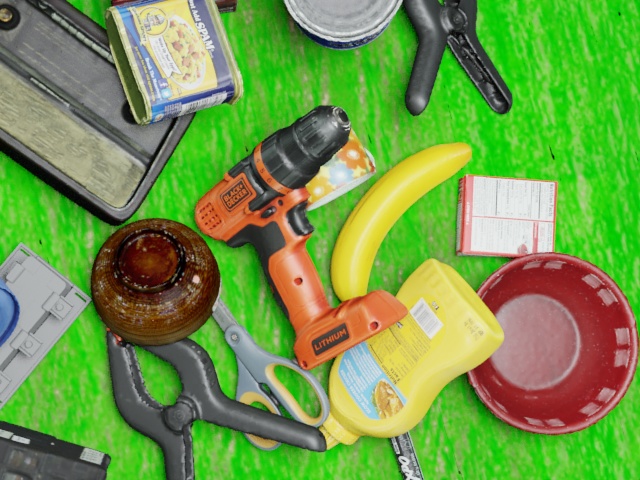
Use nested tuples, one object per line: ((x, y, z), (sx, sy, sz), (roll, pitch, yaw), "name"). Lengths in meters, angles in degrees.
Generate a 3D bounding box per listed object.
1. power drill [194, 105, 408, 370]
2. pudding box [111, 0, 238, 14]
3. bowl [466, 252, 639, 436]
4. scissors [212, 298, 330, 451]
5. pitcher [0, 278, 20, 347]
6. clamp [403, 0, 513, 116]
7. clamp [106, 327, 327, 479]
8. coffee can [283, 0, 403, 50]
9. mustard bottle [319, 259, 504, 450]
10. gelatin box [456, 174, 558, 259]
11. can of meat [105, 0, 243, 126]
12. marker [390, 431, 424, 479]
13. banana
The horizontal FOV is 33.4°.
((-0.006, 0.001, 0.891), (0.057, 0.185, 0.188), (-23, 81, -49), "power drill")
((-0.128, -0.222, 0.930), (0.113, 0.090, 0.039), (-11, 86, -7), "pudding box")
((0.200, 0.092, 0.960), (0.162, 0.055, 0.162), (0, 86, -6), "bowl")
((-0.078, 0.105, 0.945), (0.202, 0.016, 0.096), (39, 110, 16), "scissors")
((-0.356, 0.002, 0.846), (0.149, 0.145, 0.243), (-32, 66, -13), "pitcher")
((0.123, -0.189, 0.973), (0.120, 0.039, 0.171), (6, 78, -38), "clamp")
((-0.104, 0.147, 0.919), (0.164, 0.036, 0.210), (-34, 83, 8), "clamp")
((0.019, -0.217, 0.910), (0.103, 0.140, 0.103), (0, 98, 1), "coffee can")
((0.063, 0.113, 0.922), (0.192, 0.058, 0.096), (-47, 55, 16), "mustard bottle")
((0.171, -0.020, 0.979), (0.089, 0.030, 0.073), (4, 84, -6), "gelatin box")
((-0.121, -0.151, 0.871), (0.083, 0.058, 0.102), (-19, 88, -20), "can of meat")
((0.082, 0.208, 0.958), (0.020, 0.020, 0.121), (-18, 88, -7), "marker")
((0.063, -0.018, 0.966), (0.069, 0.037, 0.198), (34, 85, -25), "banana")
